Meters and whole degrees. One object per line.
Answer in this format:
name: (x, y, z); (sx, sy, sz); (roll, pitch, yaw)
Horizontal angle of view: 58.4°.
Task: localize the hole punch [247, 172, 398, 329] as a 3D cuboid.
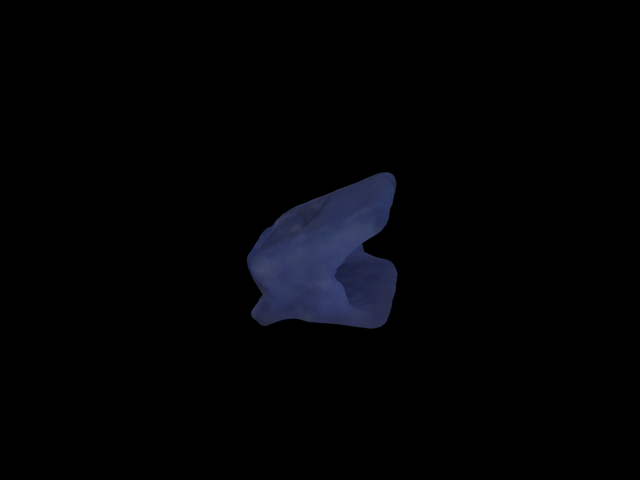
hole punch: (0.004, 0.001, 0.400); (0.101, 0.091, 0.109); (4, 24, 10)
